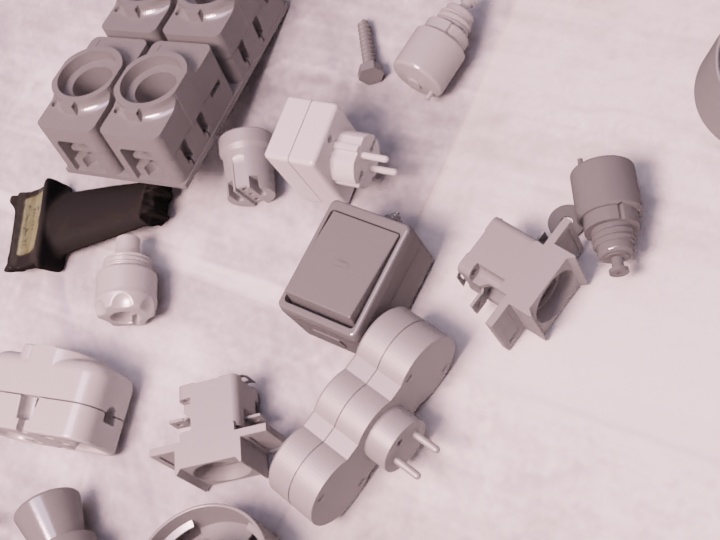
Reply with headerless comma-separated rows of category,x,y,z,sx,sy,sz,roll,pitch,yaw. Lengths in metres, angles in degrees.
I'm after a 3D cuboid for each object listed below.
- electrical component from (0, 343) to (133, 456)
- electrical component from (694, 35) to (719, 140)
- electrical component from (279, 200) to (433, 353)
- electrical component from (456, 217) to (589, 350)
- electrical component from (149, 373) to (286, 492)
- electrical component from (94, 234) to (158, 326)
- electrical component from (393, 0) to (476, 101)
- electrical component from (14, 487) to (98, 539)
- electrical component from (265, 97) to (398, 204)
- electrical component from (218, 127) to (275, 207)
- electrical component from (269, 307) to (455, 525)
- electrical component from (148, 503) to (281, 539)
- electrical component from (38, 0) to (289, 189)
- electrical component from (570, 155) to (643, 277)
electrical component,-0.208,0.088,0.737,0.095,0.053,0.059,5,70,23
electrical component,0.258,-0.119,0.654,0.099,0.064,0.099,-2,77,10
electrical component,0.000,0.000,0.690,0.062,0.061,0.096,21,77,27
electrical component,0.098,0.003,0.662,0.064,0.042,0.081,34,82,31
electrical component,-0.090,0.103,0.691,0.081,0.042,0.063,-14,62,14
electrical component,-0.165,0.006,0.762,0.043,0.043,0.062,-12,63,16
electrical component,0.056,-0.157,0.749,0.040,0.040,0.078,28,79,29
electrical component,-0.195,0.176,0.698,0.045,0.045,0.055,-34,60,4
electrical component,-0.012,-0.076,0.725,0.077,0.065,0.047,13,73,26
electrical component,-0.079,-0.073,0.766,0.040,0.040,0.046,-13,70,16
electrical component,0.014,0.096,0.648,0.074,0.052,0.138,34,83,29
electrical component,-0.088,0.195,0.652,0.099,0.064,0.099,-11,50,14
electrical component,-0.143,-0.156,0.791,0.105,0.060,0.186,9,58,24
electrical component,0.153,-0.033,0.658,0.040,0.040,0.078,-11,64,17
